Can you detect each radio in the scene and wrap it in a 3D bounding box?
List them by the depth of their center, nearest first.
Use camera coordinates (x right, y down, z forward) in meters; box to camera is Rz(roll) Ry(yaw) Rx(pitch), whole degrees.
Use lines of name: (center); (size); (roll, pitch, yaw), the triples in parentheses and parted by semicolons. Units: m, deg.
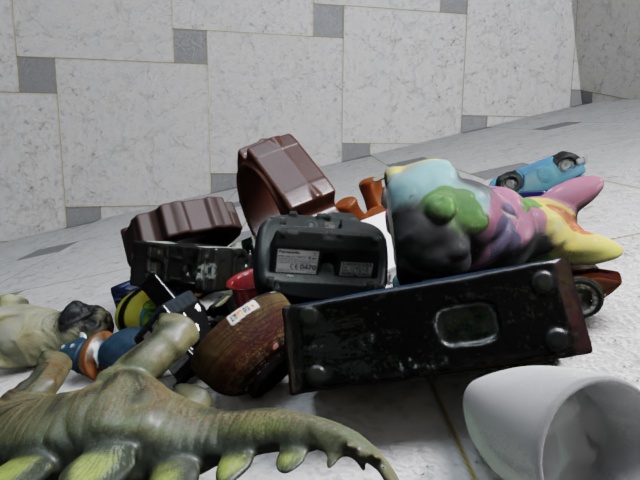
radio: (0.088, 0.076, 0.439); (0.230, 0.073, 0.131); (-12, -14, 8)

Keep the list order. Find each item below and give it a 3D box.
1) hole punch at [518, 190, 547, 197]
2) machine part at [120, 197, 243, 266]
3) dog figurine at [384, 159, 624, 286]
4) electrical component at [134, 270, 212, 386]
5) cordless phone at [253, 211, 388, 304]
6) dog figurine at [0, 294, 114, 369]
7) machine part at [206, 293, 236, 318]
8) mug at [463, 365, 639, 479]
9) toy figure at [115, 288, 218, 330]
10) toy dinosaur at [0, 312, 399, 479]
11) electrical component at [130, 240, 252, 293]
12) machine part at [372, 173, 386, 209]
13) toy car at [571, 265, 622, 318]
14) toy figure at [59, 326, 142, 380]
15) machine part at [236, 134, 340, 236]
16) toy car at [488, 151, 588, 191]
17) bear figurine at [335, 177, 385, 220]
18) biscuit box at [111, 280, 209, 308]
hole punch: (0.290, -0.031, 0.789); (0.142, 0.092, 0.116); (-9, 9, 31)
machine part: (-0.207, -0.011, 0.809); (0.179, 0.056, 0.179); (-17, -11, -4)
dog figurine: (0.171, -0.016, 0.500); (0.219, 0.108, 0.191); (-9, -20, 4)
electrical component: (-0.160, 0.090, 0.576); (0.075, 0.119, 0.048); (-41, -4, 32)
cordless phone: (-0.002, -0.001, 0.623); (0.147, 0.088, 0.184); (4, 23, -7)
dog figurine: (-0.388, 0.126, 0.768); (0.191, 0.121, 0.172); (-1, 13, -14)
machine part: (-0.089, 0.083, 0.764); (0.139, 0.039, 0.084); (-12, 4, 10)
mug: (0.146, 0.110, 0.332); (0.109, 0.080, 0.107); (-19, 3, -17)
toy figure: (-0.207, 0.100, 0.703); (0.089, 0.082, 0.180); (-19, 17, -35)
toy dinosaur: (-0.158, 0.151, 0.404); (0.472, 0.105, 0.198); (-17, 18, 22)
electrical component: (-0.171, 0.032, 0.682); (0.134, 0.058, 0.115); (4, -2, 27)
machine part: (0.172, -0.034, 0.763); (0.079, 0.079, 0.243); (-22, 47, -36)
toy car: (0.196, 0.062, 0.549); (0.202, 0.053, 0.089); (-10, 2, 27)
toy figure: (-0.250, 0.137, 0.639); (0.155, 0.057, 0.064); (-11, 6, 27)
machine part: (-0.055, -0.048, 0.855); (0.087, 0.201, 0.201); (-23, -29, -24)
toy car: (0.357, -0.076, 0.873); (0.162, 0.103, 0.109); (-19, -1, 20)
bear figurine: (0.141, -0.038, 0.873); (0.196, 0.131, 0.120); (-7, 27, 47)
biscuit box: (-0.236, 0.073, 0.883); (0.059, 0.062, 0.202); (1, 19, 43)
